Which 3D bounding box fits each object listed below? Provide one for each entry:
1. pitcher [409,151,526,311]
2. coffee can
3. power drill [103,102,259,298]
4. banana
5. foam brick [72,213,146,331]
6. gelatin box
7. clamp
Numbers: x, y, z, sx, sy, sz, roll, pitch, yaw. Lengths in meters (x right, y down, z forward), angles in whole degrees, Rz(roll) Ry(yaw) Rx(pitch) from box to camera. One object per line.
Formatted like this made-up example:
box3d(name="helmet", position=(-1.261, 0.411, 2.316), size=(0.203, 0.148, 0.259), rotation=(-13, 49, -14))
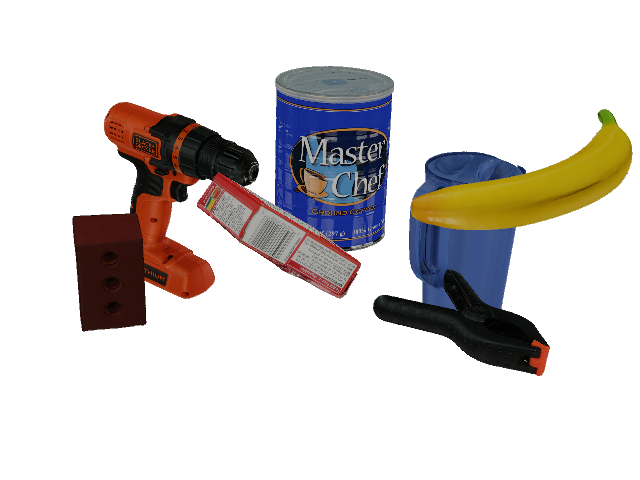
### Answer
box3d(name="pitcher", position=(0.192, 0.010, 1.452), size=(0.149, 0.243, 0.145), rotation=(4, 23, 4))
box3d(name="coffee can", position=(0.010, -0.074, 0.944), size=(0.103, 0.140, 0.103), rotation=(2, 23, -1))
box3d(name="power drill", position=(-0.144, -0.037, 1.100), size=(0.185, 0.188, 0.057), rotation=(24, 33, 28))
box3d(name="banana", position=(0.162, -0.042, 0.779), size=(0.197, 0.037, 0.070), rotation=(-23, 32, -24))
box3d(name="foam brick", position=(-0.167, 0.024, 0.849), size=(0.053, 0.078, 0.051), rotation=(-5, 27, -12))
box3d(name="gelatin box", position=(-0.027, -0.003, 0.683), size=(0.089, 0.030, 0.073), rotation=(31, 3, -33))
box3d(name="clamp", position=(0.149, 0.075, 1.023), size=(0.172, 0.039, 0.120), rotation=(25, 37, 30))
